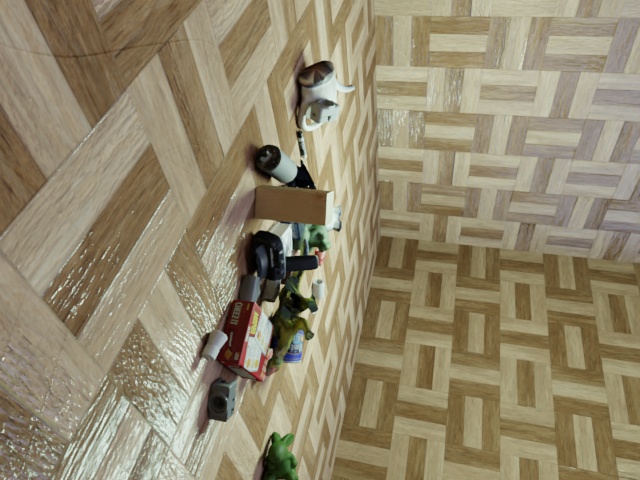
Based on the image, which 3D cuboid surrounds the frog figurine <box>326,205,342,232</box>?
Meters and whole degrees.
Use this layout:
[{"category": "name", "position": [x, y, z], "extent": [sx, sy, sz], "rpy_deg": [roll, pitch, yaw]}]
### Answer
[{"category": "frog figurine", "position": [0.006, -0.105, 2.089], "extent": [0.158, 0.138, 0.123], "rpy_deg": [24, -12, -39]}]

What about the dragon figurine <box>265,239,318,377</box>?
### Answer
[{"category": "dragon figurine", "position": [-0.108, 0.217, 1.599], "extent": [0.121, 0.420, 0.238], "rpy_deg": [22, -36, -21]}]

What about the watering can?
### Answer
[{"category": "watering can", "position": [0.021, -0.532, 1.819], "extent": [0.104, 0.219, 0.354], "rpy_deg": [23, 54, 24]}]
